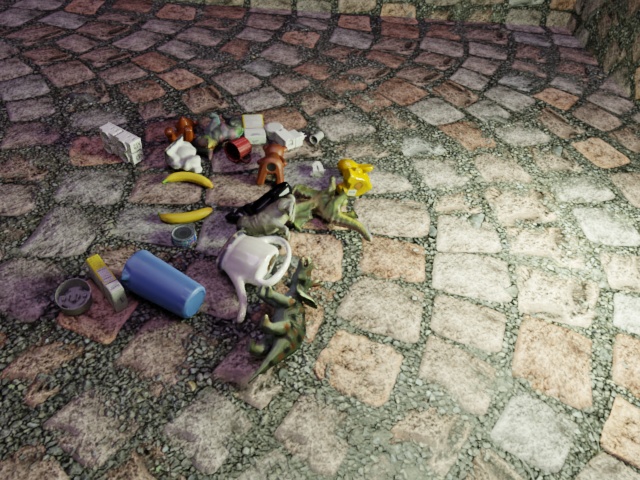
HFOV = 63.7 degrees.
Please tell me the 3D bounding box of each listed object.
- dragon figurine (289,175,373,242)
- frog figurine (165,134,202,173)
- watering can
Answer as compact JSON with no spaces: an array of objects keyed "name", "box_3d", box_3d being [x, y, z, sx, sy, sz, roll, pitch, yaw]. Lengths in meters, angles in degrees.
[{"name":"dragon figurine","box_3d":[0.006,-0.096,1.902,0.243,0.119,0.419,-24,47,-6]},{"name":"frog figurine","box_3d":[-0.544,-0.328,2.086,0.158,0.121,0.140,44,35,-12]},{"name":"watering can","box_3d":[-0.238,0.095,1.653,0.225,0.101,0.355,22,49,16]}]
